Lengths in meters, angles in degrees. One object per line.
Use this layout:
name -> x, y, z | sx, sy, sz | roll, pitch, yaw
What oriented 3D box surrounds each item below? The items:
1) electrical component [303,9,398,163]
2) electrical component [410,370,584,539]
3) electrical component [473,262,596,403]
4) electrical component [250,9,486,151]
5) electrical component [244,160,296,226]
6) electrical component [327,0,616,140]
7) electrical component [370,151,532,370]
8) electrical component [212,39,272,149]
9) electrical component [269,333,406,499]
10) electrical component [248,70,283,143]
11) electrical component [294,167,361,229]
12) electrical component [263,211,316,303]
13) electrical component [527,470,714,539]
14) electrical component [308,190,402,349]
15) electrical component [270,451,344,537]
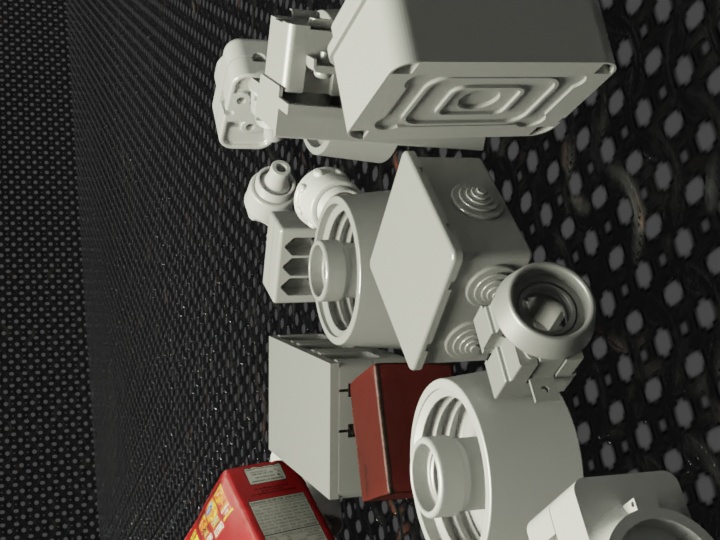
electrical component -> -0.013, -0.128, 0.744 | 0.108, 0.060, 0.108 | 179, 90, -70
electrical component -> 0.061, 0.104, 0.551 | 0.108, 0.060, 0.108 | 179, 90, -70
electrical component -> 0.083, 0.028, 0.509 | 0.055, 0.048, 0.066 | 107, 155, -58
electrical component -> 0.009, -0.105, 0.593 | 0.078, 0.121, 0.063 | -135, 49, -62
electrical component -> -0.077, -0.071, 0.950 | 0.062, 0.043, 0.043 | 118, 145, -52
electrical component -> 0.049, -0.103, 0.495 | 0.078, 0.113, 0.057 | 135, 128, -63
electrical component -> 0.048, -0.006, 0.596 | 0.099, 0.048, 0.099 | -111, 27, -43
electrical component -> -0.104, -0.167, 1.004 | 0.095, 0.054, 0.059 | 113, 149, -48
electrical component -> -0.015, 0.097, 0.760 | 0.150, 0.062, 0.089 | -170, 80, -70
electrical component -> -0.074, -0.141, 0.940 | 0.062, 0.048, 0.048 | 98, 159, -43
electrical component -> -0.017, -0.046, 0.785 | 0.062, 0.048, 0.048 | 40, 129, 56
electrical component -> -0.055, -0.019, 0.886 | 0.076, 0.047, 0.065 | -126, 39, -59
electrical component -> 0.110, 0.130, 0.429 | 0.055, 0.050, 0.089 | 117, 146, -53
electrical component -> 0.000, 0.000, 0.714 | 0.108, 0.060, 0.108 | 179, 90, -70
electrical component -> -0.047, 0.191, 0.878 | 0.077, 0.044, 0.079 | -111, 28, -44
